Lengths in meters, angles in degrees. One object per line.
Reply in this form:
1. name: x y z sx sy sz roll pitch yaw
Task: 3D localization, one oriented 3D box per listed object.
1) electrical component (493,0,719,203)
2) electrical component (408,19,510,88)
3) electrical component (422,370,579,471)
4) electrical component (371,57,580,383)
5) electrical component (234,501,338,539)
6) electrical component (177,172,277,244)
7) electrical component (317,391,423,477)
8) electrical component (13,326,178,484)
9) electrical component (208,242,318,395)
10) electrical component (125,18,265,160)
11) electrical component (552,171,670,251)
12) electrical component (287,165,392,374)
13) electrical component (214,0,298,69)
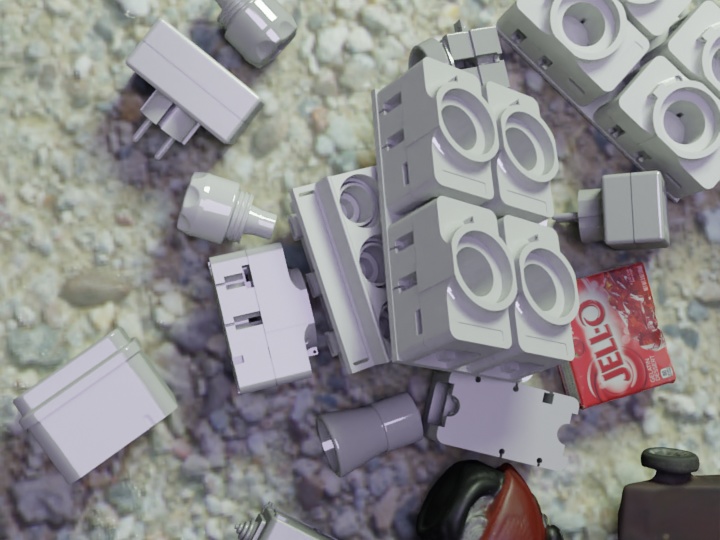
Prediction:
1. electrical component: 0.202 -0.153 0.760 0.186 0.060 0.105 43 80 -4
2. electrical component: 0.067 -0.138 0.744 0.055 0.048 0.066 -12 88 -18
3. electrical component: 0.092 0.099 0.724 0.089 0.056 0.050 15 83 -8
4. electrical component: 0.073 -0.032 0.681 0.105 0.060 0.186 13 63 -36
5. electrical component: -0.042 0.194 0.691 0.096 0.062 0.061 29 82 -6
6. electrical component: -0.087 -0.037 0.711 0.062 0.043 0.043 17 83 -9
7. electrical component: 0.009 0.107 0.718 0.065 0.044 0.044 -18 89 -15
8. electrical component: -0.160 0.078 0.654 0.078 0.113 0.057 -36 95 -10
9. electrical component: -0.062 0.031 0.706 0.056 0.050 0.089 -13 87 -10
10. electrical component: -0.119 -0.108 0.710 0.083 0.047 0.075 39 94 -5
11. electrical component: 0.173 -0.039 0.748 0.077 0.066 0.047 -4 86 19
12. electrical component: 0.000 0.000 0.706 0.079 0.063 0.121 -17 88 -33
13. electrical component: -0.075 -0.170 0.723 0.043 0.043 0.062 -45 93 -10
